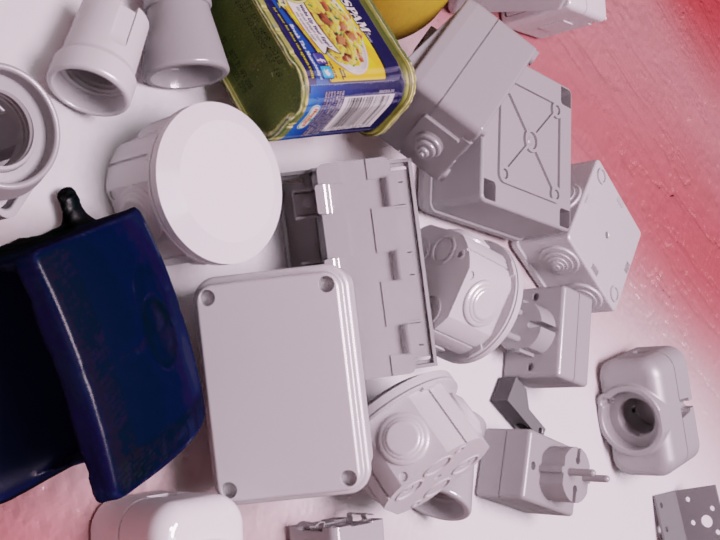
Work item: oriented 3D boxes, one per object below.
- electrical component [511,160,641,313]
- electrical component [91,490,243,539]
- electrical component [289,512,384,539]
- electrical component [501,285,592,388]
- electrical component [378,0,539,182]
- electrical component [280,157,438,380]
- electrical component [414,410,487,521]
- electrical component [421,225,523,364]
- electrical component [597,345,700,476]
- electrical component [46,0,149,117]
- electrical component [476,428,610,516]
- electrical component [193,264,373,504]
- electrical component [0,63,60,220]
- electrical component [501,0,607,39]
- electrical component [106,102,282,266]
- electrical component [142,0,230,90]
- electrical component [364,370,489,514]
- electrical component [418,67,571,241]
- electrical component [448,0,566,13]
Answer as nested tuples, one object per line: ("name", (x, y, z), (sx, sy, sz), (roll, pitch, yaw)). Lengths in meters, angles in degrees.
("electrical component", (0.167, -0.024, 0.814), (0.099, 0.048, 0.099), (52, 49, -31))
("electrical component", (-0.086, 0.153, 0.502), (0.054, 0.059, 0.095), (2, 83, -48))
("electrical component", (-0.012, 0.169, 0.596), (0.081, 0.042, 0.063), (3, 79, -48))
("electrical component", (0.122, 0.043, 0.757), (0.077, 0.047, 0.065), (22, 68, -44))
("electrical component", (0.050, -0.104, 0.634), (0.061, 0.061, 0.096), (37, 58, -4))
("electrical component", (0.000, 0.000, 0.607), (0.079, 0.063, 0.121), (-7, 90, -7))
("electrical component", (0.056, 0.119, 0.679), (0.044, 0.044, 0.065), (48, 48, -33))
("electrical component", (0.057, 0.014, 0.666), (0.051, 0.080, 0.080), (25, 66, -37))
("electrical component", (0.229, 0.113, 0.860), (0.059, 0.054, 0.095), (-14, 95, -48))
("electrical component", (-0.123, -0.103, 0.513), (0.040, 0.040, 0.046), (36, 54, -39))
("electrical component", (0.131, 0.138, 0.731), (0.066, 0.077, 0.047), (28, 65, -43))
("electrical component", (-0.037, 0.056, 0.544), (0.057, 0.078, 0.113), (0, 84, -85))
("electrical component", (-0.163, -0.055, 0.448), (0.078, 0.057, 0.058), (46, 53, -34))
("electrical component", (0.140, -0.230, 0.805), (0.061, 0.062, 0.096), (2, 83, -48))
("electrical component", (-0.082, -0.041, 0.540), (0.080, 0.051, 0.080), (9, 78, -47))
("electrical component", (-0.093, -0.130, 0.550), (0.044, 0.044, 0.065), (-1, 81, -48))
("electrical component", (0.031, 0.098, 0.617), (0.080, 0.080, 0.051), (-6, 52, -48))
("electrical component", (0.095, -0.084, 0.738), (0.109, 0.056, 0.108), (14, 74, -46))
("electrical component", (0.095, -0.214, 0.732), (0.061, 0.096, 0.061), (94, -6, -84))
